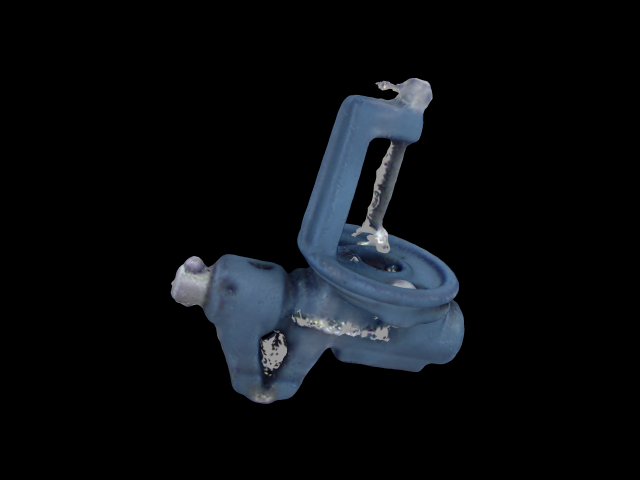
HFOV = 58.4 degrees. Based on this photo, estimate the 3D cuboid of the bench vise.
[{"bbox_3d":[0.009,0.006,0.390,0.208,0.220,0.121,-12,26,-26],"label":"bench vise"}]
